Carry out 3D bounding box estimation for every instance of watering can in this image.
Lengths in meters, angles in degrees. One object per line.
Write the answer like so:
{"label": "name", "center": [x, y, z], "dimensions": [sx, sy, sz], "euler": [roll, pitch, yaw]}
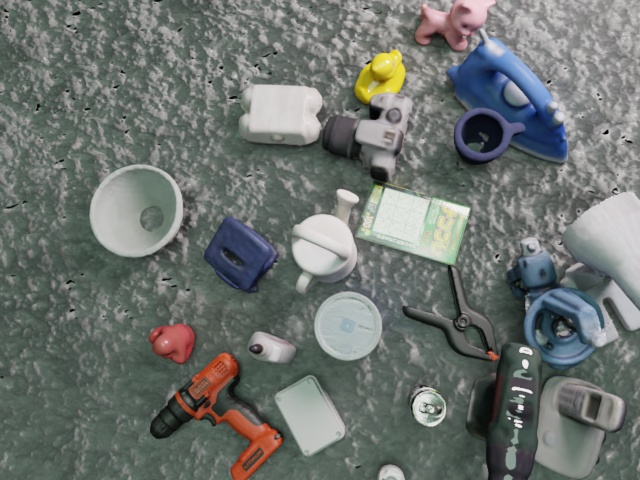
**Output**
{"label": "watering can", "center": [0.006, 0.002, 0.921], "dimensions": [0.101, 0.194, 0.173], "euler": [5, 81, 7]}

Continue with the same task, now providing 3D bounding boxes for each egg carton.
{"label": "egg carton", "center": [-0.071, -0.224, 1.031], "dimensions": [0.150, 0.069, 0.107], "euler": [3, 81, 6]}

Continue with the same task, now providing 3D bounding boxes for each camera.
{"label": "camera", "center": [0.079, -0.191, 0.994], "dimensions": [0.136, 0.101, 0.143], "euler": [15, 82, 8]}

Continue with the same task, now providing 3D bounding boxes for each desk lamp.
{"label": "desk lamp", "center": [0.447, 0.048, 0.860], "dimensions": [0.118, 0.213, 0.203], "euler": [-27, 79, 1]}

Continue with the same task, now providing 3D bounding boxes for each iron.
{"label": "iron", "center": [0.337, -0.241, 0.957], "dimensions": [0.118, 0.141, 0.258], "euler": [-42, 79, -2]}

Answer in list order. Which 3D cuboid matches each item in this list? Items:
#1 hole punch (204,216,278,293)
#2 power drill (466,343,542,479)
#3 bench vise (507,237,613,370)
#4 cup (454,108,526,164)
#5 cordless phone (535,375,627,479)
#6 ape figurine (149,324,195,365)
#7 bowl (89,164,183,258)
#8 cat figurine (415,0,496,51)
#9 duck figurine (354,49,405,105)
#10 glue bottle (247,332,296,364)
{"label": "hole punch", "center": [-0.138, 0.028, 0.984], "dimensions": [0.108, 0.091, 0.101], "euler": [37, 86, 10]}
{"label": "power drill", "center": [0.271, 0.267, 0.843], "dimensions": [0.075, 0.208, 0.230], "euler": [10, 82, 8]}
{"label": "bench vise", "center": [0.346, 0.100, 0.858], "dimensions": [0.121, 0.220, 0.207], "euler": [-36, 79, -1]}
{"label": "cup", "center": [0.281, -0.169, 0.974], "dimensions": [0.117, 0.095, 0.092], "euler": [-12, 79, 4]}
{"label": "cordless phone", "center": [0.383, 0.281, 0.842], "dimensions": [0.094, 0.185, 0.148], "euler": [14, 82, 8]}
{"label": "ape figurine", "center": [-0.255, 0.177, 0.970], "dimensions": [0.076, 0.092, 0.078], "euler": [-33, 79, 0]}
{"label": "bowl", "center": [-0.316, -0.046, 1.022], "dimensions": [0.167, 0.075, 0.167], "euler": [-1, 80, 6]}
{"label": "cat figurine", "center": [0.236, -0.392, 1.005], "dimensions": [0.127, 0.118, 0.067], "euler": [11, 82, 8]}
{"label": "duck figurine", "center": [0.106, -0.295, 1.017], "dimensions": [0.104, 0.086, 0.077], "euler": [-41, 79, -2]}
{"label": "glue bottle", "center": [-0.086, 0.173, 0.912], "dimensions": [0.078, 0.173, 0.037], "euler": [19, 83, 9]}
